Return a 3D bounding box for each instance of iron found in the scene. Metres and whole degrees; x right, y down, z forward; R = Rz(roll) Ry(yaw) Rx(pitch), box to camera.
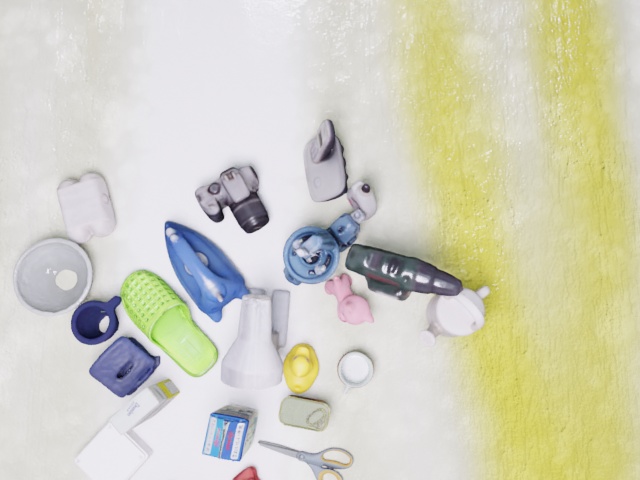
[{"bbox_3d":[-0.265,0.046,1.208,0.119,0.141,0.258,-39,82,-7],"label":"iron"}]

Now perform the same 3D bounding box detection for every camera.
[{"bbox_3d":[-0.183,-0.079,1.253,0.143,0.101,0.137,-30,81,-6],"label":"camera"}]

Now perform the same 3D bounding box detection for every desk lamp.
[{"bbox_3d":[-0.125,0.190,1.146,0.118,0.213,0.203,4,79,0],"label":"desk lamp"}]

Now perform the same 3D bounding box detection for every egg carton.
[{"bbox_3d":[-0.514,-0.071,1.263,0.107,0.069,0.150,-19,80,-4],"label":"egg carton"}]

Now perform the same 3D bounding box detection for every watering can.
[{"bbox_3d":[0.279,0.153,1.168,0.101,0.194,0.173,30,81,5],"label":"watering can"}]

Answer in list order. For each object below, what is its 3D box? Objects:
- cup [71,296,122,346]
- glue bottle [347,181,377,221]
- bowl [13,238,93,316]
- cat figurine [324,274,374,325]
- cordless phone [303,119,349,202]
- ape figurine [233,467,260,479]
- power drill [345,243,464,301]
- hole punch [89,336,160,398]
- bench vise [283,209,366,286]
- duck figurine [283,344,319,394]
[{"bbox_3d":[-0.453,0.166,1.207,0.091,0.095,0.118,41,82,7],"label":"cup"},{"bbox_3d":[0.092,-0.093,1.222,0.037,0.173,0.078,-39,82,-7],"label":"glue bottle"},{"bbox_3d":[-0.560,0.083,1.231,0.167,0.075,0.167,0,79,-1],"label":"bowl"},{"bbox_3d":[0.061,0.129,1.209,0.067,0.118,0.128,-28,81,-5],"label":"cat figurine"},{"bbox_3d":[0.014,-0.169,1.229,0.094,0.185,0.147,-12,80,-3],"label":"cordless phone"},{"bbox_3d":[-0.146,0.500,1.150,0.076,0.092,0.078,6,79,1],"label":"ape figurine"},{"bbox_3d":[0.162,0.073,1.174,0.229,0.208,0.076,17,80,3],"label":"power drill"},{"bbox_3d":[-0.403,0.263,1.191,0.101,0.091,0.109,41,82,7],"label":"hole punch"},{"bbox_3d":[0.001,-0.002,1.180,0.121,0.220,0.207,31,81,5],"label":"bench vise"},{"bbox_3d":[-0.041,0.269,1.197,0.077,0.086,0.104,9,79,1],"label":"duck figurine"}]
